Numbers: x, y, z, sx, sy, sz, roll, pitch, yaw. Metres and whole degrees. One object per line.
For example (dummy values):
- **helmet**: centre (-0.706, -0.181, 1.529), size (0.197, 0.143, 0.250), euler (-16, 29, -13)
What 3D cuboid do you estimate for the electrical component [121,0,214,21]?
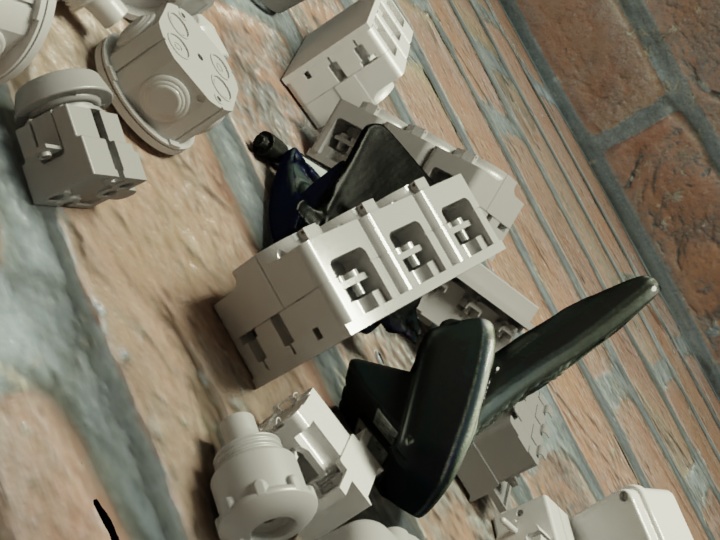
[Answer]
- **electrical component**: centre (-0.141, -0.200, 0.697), size (0.089, 0.050, 0.055), euler (40, 27, -44)

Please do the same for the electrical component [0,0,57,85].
- **electrical component**: centre (-0.174, -0.121, 0.460), size (0.051, 0.080, 0.080), euler (4, 58, -62)

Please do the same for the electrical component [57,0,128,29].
- **electrical component**: centre (-0.160, -0.168, 0.616), size (0.062, 0.043, 0.043), euler (51, 21, -26)

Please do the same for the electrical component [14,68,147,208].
- **electrical component**: centre (-0.138, -0.063, 0.518), size (0.066, 0.048, 0.055), euler (-1, 70, -68)

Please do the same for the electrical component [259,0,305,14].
- **electrical component**: centre (-0.074, -0.281, 0.960), size (0.099, 0.064, 0.099), euler (49, 22, -28)

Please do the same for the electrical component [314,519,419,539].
- **electrical component**: centre (0.012, 0.171, 0.538), size (0.095, 0.054, 0.059), euler (48, 22, -31)

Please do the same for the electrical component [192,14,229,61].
- **electrical component**: centre (-0.104, -0.131, 0.701), size (0.062, 0.043, 0.043), euler (61, 19, 0)

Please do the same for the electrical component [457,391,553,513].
- **electrical component**: centre (0.109, 0.122, 0.838), size (0.078, 0.063, 0.121), euler (58, 19, -6)

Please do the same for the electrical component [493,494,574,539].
- **electrical component**: centre (0.123, 0.204, 0.777), size (0.076, 0.047, 0.083), euler (45, 24, -37)

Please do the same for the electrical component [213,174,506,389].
- **electrical component**: centre (0.000, 0.000, 0.623), size (0.150, 0.089, 0.061), euler (-26, 86, -46)

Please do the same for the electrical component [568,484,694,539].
- **electrical component**: centre (0.193, 0.221, 0.821), size (0.057, 0.113, 0.078), euler (14, 47, -41)

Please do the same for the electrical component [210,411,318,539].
- **electrical component**: centre (-0.050, 0.096, 0.509), size (0.048, 0.048, 0.062), euler (36, 22, -49)

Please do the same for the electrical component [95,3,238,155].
- **electrical component**: centre (-0.114, -0.113, 0.639), size (0.080, 0.051, 0.080), euler (50, 22, -28)

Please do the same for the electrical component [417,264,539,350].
- **electrical component**: centre (0.075, 0.021, 0.856), size (0.121, 0.063, 0.079), euler (35, -1, -32)

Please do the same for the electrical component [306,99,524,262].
- **electrical component**: centre (0.046, -0.076, 0.859), size (0.150, 0.061, 0.089), euler (31, 2, 32)

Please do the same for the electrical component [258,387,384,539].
- **electrical component**: centre (-0.025, 0.099, 0.561), size (0.063, 0.042, 0.081), euler (54, 14, -4)

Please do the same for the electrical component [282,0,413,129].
- **electrical component**: centre (-0.005, -0.190, 0.963), size (0.061, 0.089, 0.150), euler (53, 20, -18)
